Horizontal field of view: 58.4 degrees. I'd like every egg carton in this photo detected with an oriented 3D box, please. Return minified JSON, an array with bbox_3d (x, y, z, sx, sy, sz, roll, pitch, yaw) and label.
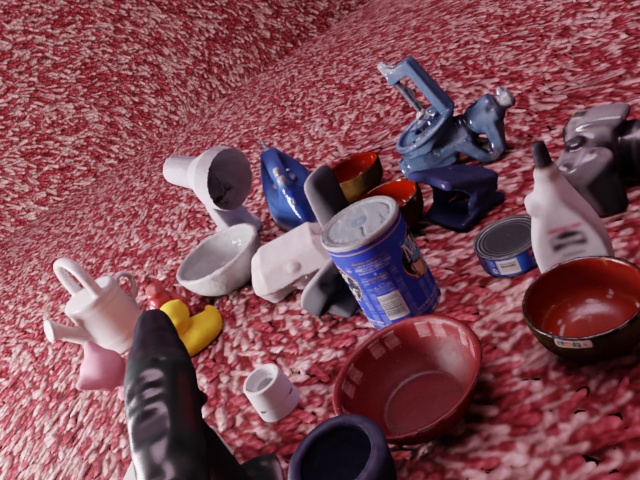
[{"bbox_3d":[-0.041,0.035,0.917,0.150,0.069,0.107,-29,26,5],"label":"egg carton"}]

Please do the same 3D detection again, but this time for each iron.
[{"bbox_3d":[-0.066,-0.110,1.116,0.118,0.142,0.257,-31,26,0],"label":"iron"}]

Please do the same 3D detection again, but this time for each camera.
[{"bbox_3d":[0.370,-0.110,0.698,0.136,0.101,0.143,-2,39,45],"label":"camera"}]

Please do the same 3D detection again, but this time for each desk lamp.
[{"bbox_3d":[-0.208,-0.082,1.136,0.202,0.214,0.118,-2,38,45],"label":"desk lamp"}]

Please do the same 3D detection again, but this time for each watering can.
[{"bbox_3d":[-0.407,0.115,1.024,0.100,0.194,0.173,-17,29,27],"label":"watering can"}]

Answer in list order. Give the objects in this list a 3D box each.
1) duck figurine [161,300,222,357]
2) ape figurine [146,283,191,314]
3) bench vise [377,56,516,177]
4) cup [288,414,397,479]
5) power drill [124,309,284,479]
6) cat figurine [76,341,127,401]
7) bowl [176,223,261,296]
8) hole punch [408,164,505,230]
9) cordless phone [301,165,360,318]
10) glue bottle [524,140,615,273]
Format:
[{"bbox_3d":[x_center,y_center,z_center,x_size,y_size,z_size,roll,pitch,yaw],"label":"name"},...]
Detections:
[{"bbox_3d":[-0.215,0.131,0.914,0.104,0.086,0.077,-35,26,-8],"label":"duck figurine"},{"bbox_3d":[-0.270,0.115,0.994,0.078,0.092,0.076,-29,26,4],"label":"ape figurine"},{"bbox_3d":[0.198,-0.219,0.938,0.207,0.220,0.121,-27,26,8],"label":"bench vise"},{"bbox_3d":[0.032,0.221,0.482,0.091,0.095,0.117,-24,27,14],"label":"cup"},{"bbox_3d":[-0.117,0.194,0.558,0.075,0.209,0.229,-31,26,-1],"label":"power drill"},{"bbox_3d":[-0.303,0.189,0.869,0.128,0.118,0.067,-43,29,-23],"label":"cat figurine"},{"bbox_3d":[-0.167,0.047,1.024,0.167,0.075,0.167,-24,27,14],"label":"bowl"},{"bbox_3d":[0.199,-0.082,0.843,0.101,0.091,0.108,-38,27,-13],"label":"hole punch"},{"bbox_3d":[0.007,0.003,0.789,0.093,0.185,0.148,0,40,47],"label":"cordless phone"},{"bbox_3d":[0.250,-0.029,0.600,0.078,0.173,0.037,-21,28,20],"label":"glue bottle"}]
